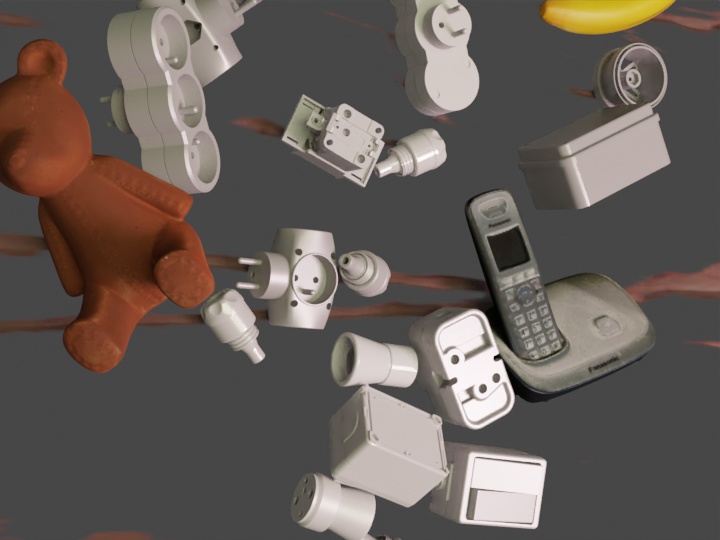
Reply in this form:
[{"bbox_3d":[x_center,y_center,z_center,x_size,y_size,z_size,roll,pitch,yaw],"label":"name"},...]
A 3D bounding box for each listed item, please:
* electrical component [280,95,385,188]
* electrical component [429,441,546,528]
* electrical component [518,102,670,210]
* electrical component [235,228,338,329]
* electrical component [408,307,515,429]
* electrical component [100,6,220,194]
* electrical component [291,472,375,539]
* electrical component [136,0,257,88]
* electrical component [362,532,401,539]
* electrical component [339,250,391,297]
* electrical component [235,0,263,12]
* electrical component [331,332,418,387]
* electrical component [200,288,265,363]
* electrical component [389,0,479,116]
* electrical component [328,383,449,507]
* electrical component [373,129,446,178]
[{"bbox_3d":[-0.016,-0.103,0.857,0.081,0.064,0.042,28,80,-23],"label":"electrical component"},{"bbox_3d":[0.105,0.183,0.917,0.096,0.061,0.061,10,86,-24],"label":"electrical component"},{"bbox_3d":[0.206,-0.101,0.952,0.113,0.078,0.057,-27,104,-22],"label":"electrical component"},{"bbox_3d":[-0.062,0.005,0.844,0.079,0.044,0.077,6,88,-35],"label":"electrical component"},{"bbox_3d":[0.082,0.081,0.906,0.054,0.059,0.095,-25,101,-23],"label":"electrical component"},{"bbox_3d":[-0.158,-0.120,0.794,0.052,0.074,0.138,-54,135,-59],"label":"electrical component"},{"bbox_3d":[-0.022,0.191,0.867,0.055,0.045,0.045,24,81,-23],"label":"electrical component"},{"bbox_3d":[-0.115,-0.189,0.809,0.079,0.043,0.077,-30,107,19],"label":"electrical component"},{"bbox_3d":[0.019,0.239,0.888,0.062,0.048,0.048,40,75,-13],"label":"electrical component"},{"bbox_3d":[0.000,0.000,0.868,0.061,0.035,0.035,33,73,-63],"label":"electrical component"},{"bbox_3d":[-0.088,-0.242,0.823,0.096,0.062,0.061,45,73,-18],"label":"electrical component"},{"bbox_3d":[0.014,0.077,0.886,0.065,0.044,0.044,10,86,-29],"label":"electrical component"},{"bbox_3d":[-0.095,0.046,0.838,0.035,0.035,0.061,-40,108,-19],"label":"electrical component"},{"bbox_3d":[0.067,-0.200,0.889,0.052,0.074,0.138,-15,97,-24],"label":"electrical component"},{"bbox_3d":[0.025,0.147,0.872,0.096,0.061,0.061,27,124,-25],"label":"electrical component"},{"bbox_3d":[0.040,-0.094,0.899,0.061,0.035,0.035,-25,101,-20],"label":"electrical component"}]
